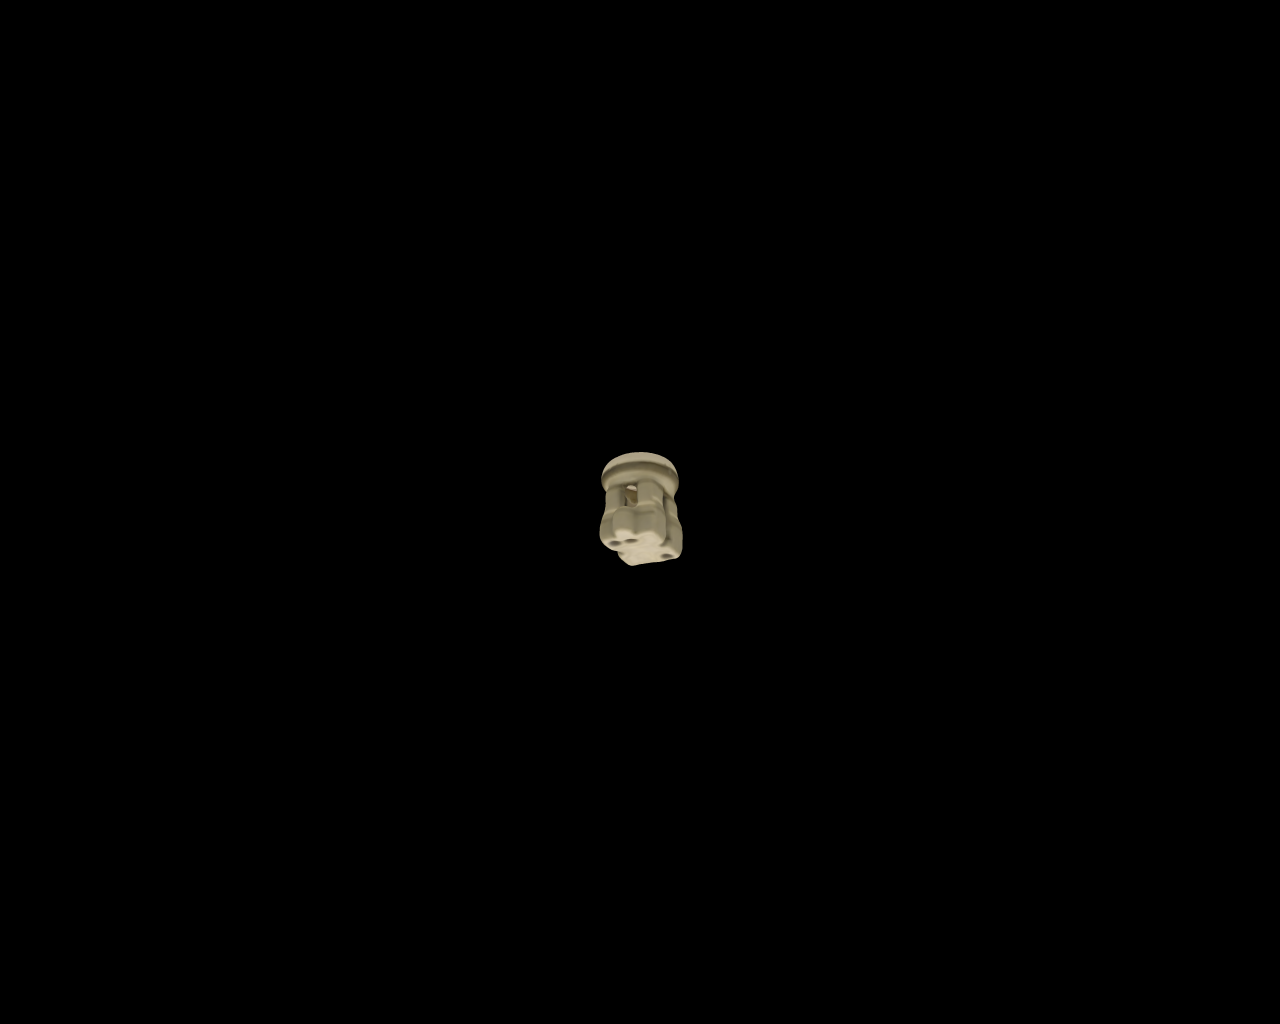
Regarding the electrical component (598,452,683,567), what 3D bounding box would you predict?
[{"bbox_3d":[0.001,-0.003,0.650,0.048,0.055,0.066,-11,-29,21],"label":"electrical component"}]
